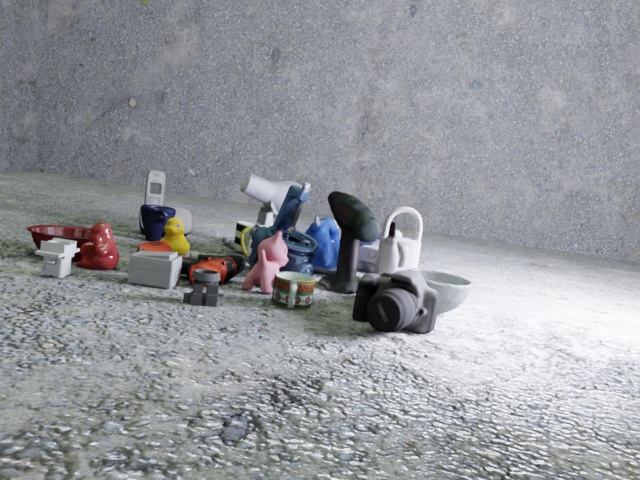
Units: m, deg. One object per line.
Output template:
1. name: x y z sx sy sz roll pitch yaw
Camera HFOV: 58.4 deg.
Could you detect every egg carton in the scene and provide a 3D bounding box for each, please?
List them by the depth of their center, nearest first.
1. egg carton: 0.167 0.056 1.535 0.108 0.069 0.149 2 9 -44

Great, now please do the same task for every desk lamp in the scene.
1. desk lamp: -0.161 -0.079 1.656 0.204 0.213 0.117 4 8 -30

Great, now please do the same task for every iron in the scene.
1. iron: 0.013 0.005 1.469 0.118 0.141 0.259 10 7 15

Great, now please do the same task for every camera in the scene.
1. camera: 0.117 0.101 0.967 0.142 0.101 0.137 12 8 27

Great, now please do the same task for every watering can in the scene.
1. watering can: 0.186 0.016 1.365 0.101 0.194 0.172 5 8 -25

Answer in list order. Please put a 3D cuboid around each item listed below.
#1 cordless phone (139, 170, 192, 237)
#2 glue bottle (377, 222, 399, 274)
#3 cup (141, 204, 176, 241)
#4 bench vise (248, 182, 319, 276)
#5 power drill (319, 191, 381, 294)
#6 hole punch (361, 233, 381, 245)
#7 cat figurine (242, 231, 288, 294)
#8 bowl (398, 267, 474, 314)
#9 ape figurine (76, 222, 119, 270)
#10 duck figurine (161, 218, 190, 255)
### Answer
1. cordless phone: -0.440 -0.103 1.649 0.148 0.185 0.094 5 8 -27
2. glue bottle: 0.127 0.051 1.086 0.037 0.173 0.078 8 7 -1
3. cup: -0.430 -0.041 1.524 0.092 0.095 0.117 4 8 -33
4. bench vise: -0.090 -0.026 1.271 0.206 0.220 0.122 12 8 28
5. power drill: 0.056 0.003 1.252 0.076 0.208 0.229 5 7 -22
6. hole punch: 0.130 0.019 1.712 0.101 0.091 0.109 10 7 14
7. cat figurine: -0.102 0.039 1.149 0.067 0.118 0.128 9 7 12
8. bowl: 0.220 0.106 1.155 0.167 0.075 0.167 8 7 -1
9. ape figurine: -0.426 0.011 1.107 0.076 0.092 0.077 4 8 -28
10. duck figurine: -0.358 -0.013 1.411 0.077 0.086 0.104 9 7 4
